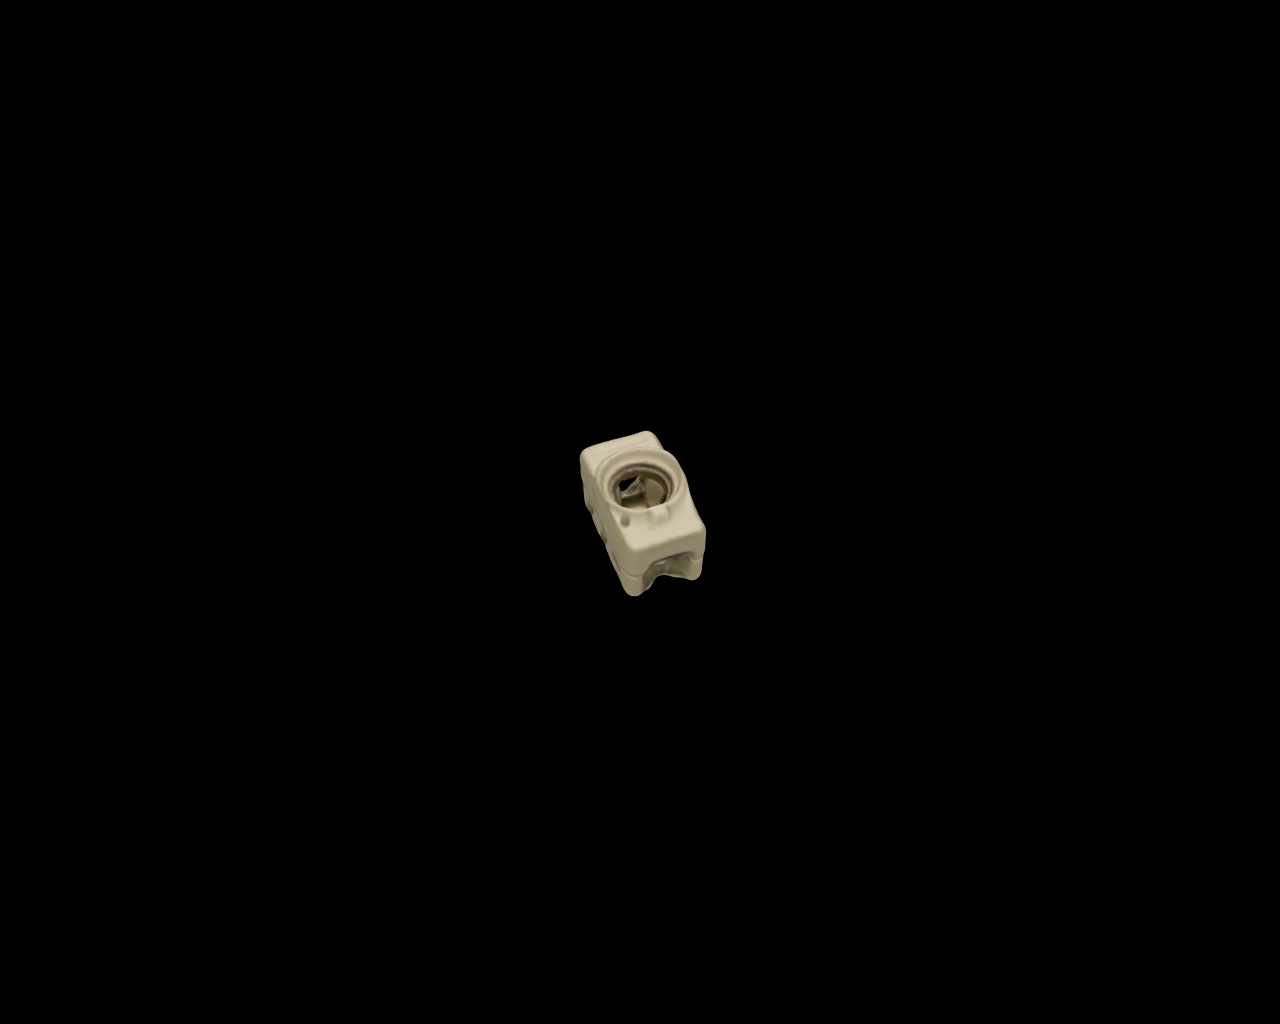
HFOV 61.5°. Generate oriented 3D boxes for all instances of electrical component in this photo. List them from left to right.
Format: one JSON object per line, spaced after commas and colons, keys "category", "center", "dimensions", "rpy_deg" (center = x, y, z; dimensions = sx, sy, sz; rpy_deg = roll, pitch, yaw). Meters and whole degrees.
{"category": "electrical component", "center": [0.001, -0.003, 0.650], "dimensions": [0.050, 0.090, 0.055], "rpy_deg": [-16, -39, -13]}
